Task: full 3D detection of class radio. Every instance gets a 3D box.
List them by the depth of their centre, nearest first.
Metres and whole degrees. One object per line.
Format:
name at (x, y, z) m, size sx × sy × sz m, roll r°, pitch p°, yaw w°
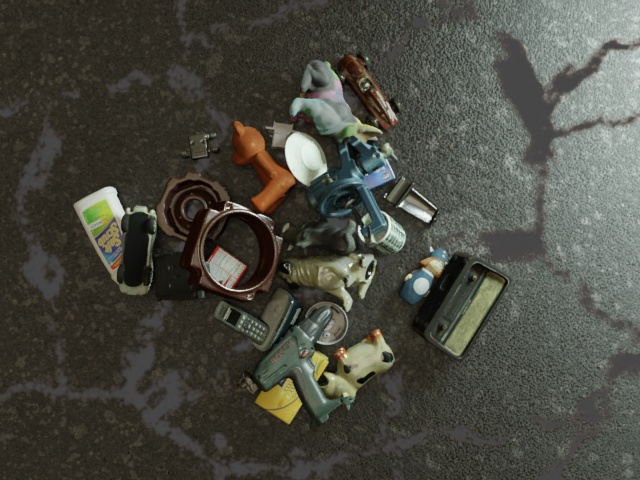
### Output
radio at (0.321, 0.147, 1.233) m, size 0.131 × 0.073 × 0.229 m, roll 33°, pitch 87°, yaw -19°

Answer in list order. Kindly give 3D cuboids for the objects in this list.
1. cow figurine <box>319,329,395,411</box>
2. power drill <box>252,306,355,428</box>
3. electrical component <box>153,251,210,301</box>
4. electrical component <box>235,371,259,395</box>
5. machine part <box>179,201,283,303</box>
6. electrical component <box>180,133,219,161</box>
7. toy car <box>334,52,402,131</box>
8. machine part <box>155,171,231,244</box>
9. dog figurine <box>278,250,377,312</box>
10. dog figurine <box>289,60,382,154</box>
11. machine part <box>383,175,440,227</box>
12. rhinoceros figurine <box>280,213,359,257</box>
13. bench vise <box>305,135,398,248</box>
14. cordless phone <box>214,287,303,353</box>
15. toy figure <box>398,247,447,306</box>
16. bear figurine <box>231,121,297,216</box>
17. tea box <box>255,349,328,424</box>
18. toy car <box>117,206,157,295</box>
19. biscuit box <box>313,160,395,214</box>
cow figurine at (0.082, 0.304, 1.241) m, size 0.195 × 0.085 × 0.127 m, roll -29°, pitch 82°, yaw -2°
power drill at (-0.014, 0.282, 1.165) m, size 0.232 × 0.086 × 0.207 m, roll -34°, pitch 84°, yaw -17°
electrical component at (-0.316, 0.082, 1.240) m, size 0.134 × 0.058 × 0.114 m, roll -7°, pitch 89°, yaw 21°
electrical component at (-0.155, 0.319, 1.229) m, size 0.045 × 0.102 × 0.078 m, roll 40°, pitch 83°, yaw -6°
machine part at (-0.193, 0.027, 1.196) m, size 0.201 × 0.087 × 0.201 m, roll 23°, pitch 75°, yaw -27°
electrical component at (-0.291, -0.225, 1.288) m, size 0.094 × 0.021 × 0.063 m, roll -10°, pitch 88°, yaw 0°
toy car at (0.115, -0.353, 1.280) m, size 0.089 × 0.053 × 0.202 m, roll -34°, pitch 87°, yaw -6°
machine part at (-0.295, -0.071, 1.266) m, size 0.179 × 0.056 × 0.179 m, roll 0°, pitch 88°, yaw -1°
dog figurine at (0.017, 0.062, 1.253) m, size 0.191 × 0.172 × 0.121 m, roll 22°, pitch 119°, yaw 27°
dog figurine at (0.046, -0.299, 1.254) m, size 0.219 × 0.108 × 0.191 m, roll 21°, pitch 85°, yaw -4°
machine part at (0.225, -0.089, 1.277) m, size 0.139 × 0.039 × 0.084 m, roll 39°, pitch 83°, yaw 3°
rhinoceros figurine at (-0.003, -0.004, 1.232) m, size 0.191 × 0.112 × 0.073 m, roll 11°, pitch 131°, yaw 30°
bench vise at (0.085, -0.098, 1.156) m, size 0.224 × 0.128 × 0.241 m, roll -26°, pitch 62°, yaw 6°
cordless phone at (-0.146, 0.164, 1.251) m, size 0.184 × 0.088 × 0.146 m, roll 26°, pitch 88°, yaw 16°
toy figure at (0.249, 0.084, 1.262) m, size 0.154 × 0.058 × 0.064 m, roll -51°, pitch 127°, yaw -3°
bear figurine at (-0.151, -0.168, 1.240) m, size 0.196 × 0.120 × 0.132 m, roll 43°, pitch 92°, yaw 3°
tea box at (-0.064, 0.322, 1.245) m, size 0.098 × 0.068 × 0.169 m, roll 31°, pitch 89°, yaw 1°
toy car at (-0.413, 0.023, 1.214) m, size 0.073 × 0.056 × 0.201 m, roll 4°, pitch 86°, yaw -6°
biscuit box at (0.074, -0.128, 1.265) m, size 0.203 × 0.063 × 0.059 m, roll -24°, pitch 89°, yaw -1°
